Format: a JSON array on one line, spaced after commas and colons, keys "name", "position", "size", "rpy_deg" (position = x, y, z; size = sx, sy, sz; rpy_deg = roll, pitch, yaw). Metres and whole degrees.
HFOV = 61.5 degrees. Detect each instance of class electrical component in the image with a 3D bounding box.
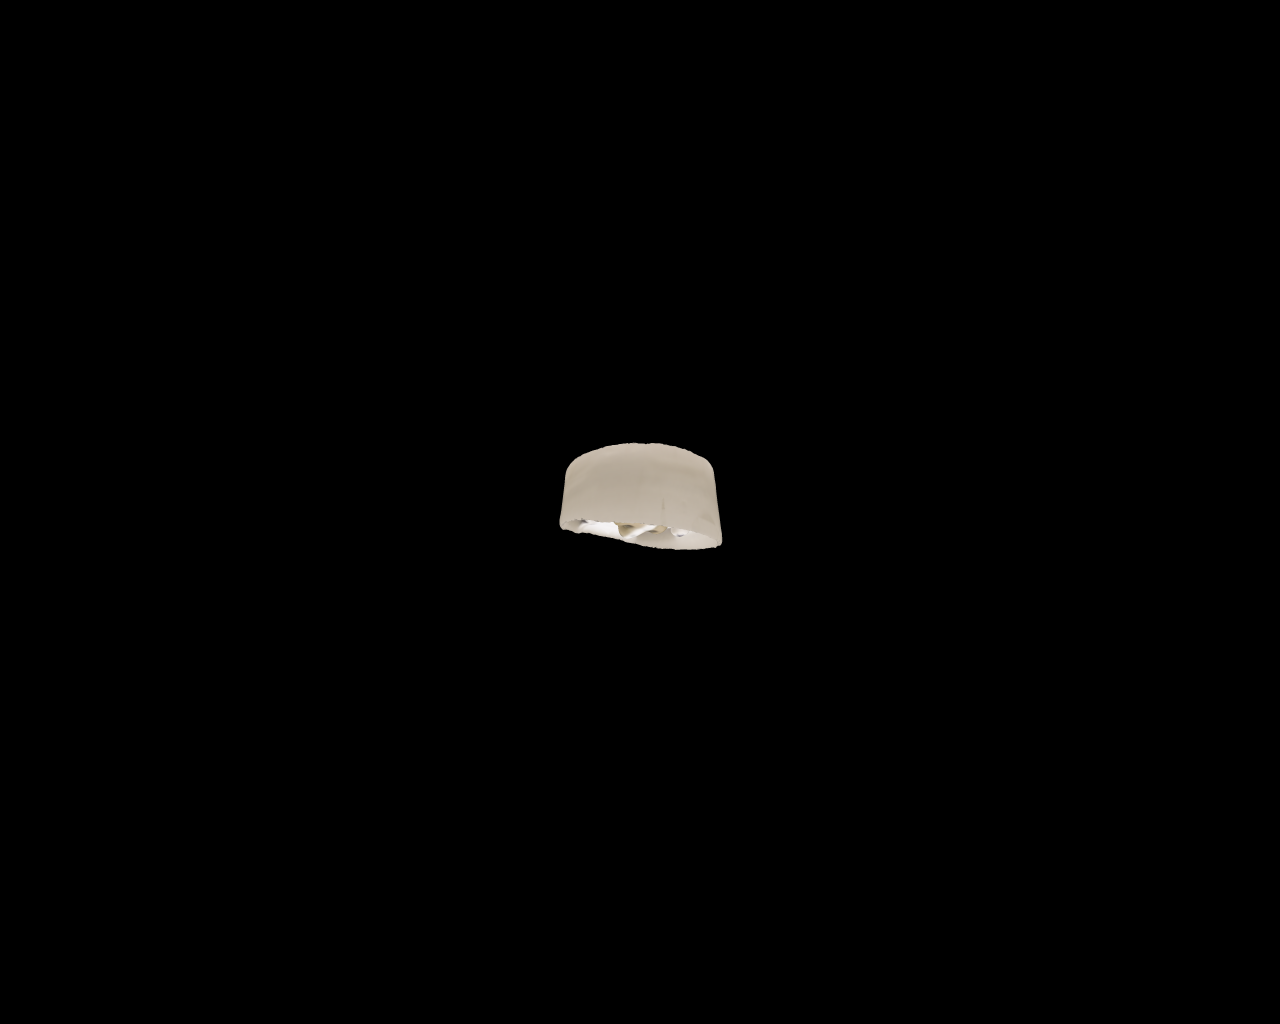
[{"name": "electrical component", "position": [0.001, -0.003, 0.650], "size": [0.099, 0.064, 0.099], "rpy_deg": [0, -20, 0]}]
